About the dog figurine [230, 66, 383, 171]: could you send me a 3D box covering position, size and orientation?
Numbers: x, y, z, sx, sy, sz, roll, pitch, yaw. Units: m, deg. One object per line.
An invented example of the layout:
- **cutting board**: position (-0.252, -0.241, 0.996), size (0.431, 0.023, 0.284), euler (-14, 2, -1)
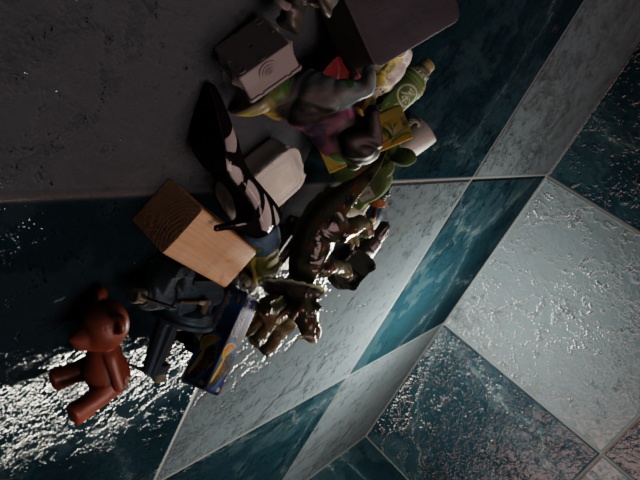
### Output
- **dog figurine**: position (-0.025, -0.191, 0.829), size (0.219, 0.108, 0.191), euler (-11, 109, -8)

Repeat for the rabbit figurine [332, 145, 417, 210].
- **rabbit figurine**: position (0.122, -0.173, 1.175), size (0.159, 0.121, 0.170), euler (-35, -167, 35)

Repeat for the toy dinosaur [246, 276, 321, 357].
- **toy dinosaur**: position (-0.090, 0.180, 1.290), size (0.198, 0.105, 0.471), euler (-41, 170, -9)

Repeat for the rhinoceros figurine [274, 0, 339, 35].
- **rhinoceros figurine**: position (-0.002, -0.371, 0.720), size (0.073, 0.112, 0.190), euler (-64, 175, -79)

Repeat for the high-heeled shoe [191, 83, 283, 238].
- **high-heeled shoe**: position (-0.116, -0.117, 0.842), size (0.145, 0.086, 0.248), euler (-19, 116, -46)

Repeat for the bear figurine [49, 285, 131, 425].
- **bear figurine**: position (-0.369, 0.182, 0.869), size (0.132, 0.120, 0.195), euler (-26, 144, -34)

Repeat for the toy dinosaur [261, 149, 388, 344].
- **toy dinosaur**: position (0.004, -0.006, 1.049), size (0.192, 0.131, 0.404), euler (-4, 115, -59)

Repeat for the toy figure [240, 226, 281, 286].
- **toy figure**: position (-0.121, 0.011, 1.076), size (0.082, 0.089, 0.179), euler (-22, 137, -21)

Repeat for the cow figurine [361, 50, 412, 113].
- **cow figurine**: position (0.113, -0.307, 1.034), size (0.167, 0.068, 0.098), euler (-55, 160, 15)

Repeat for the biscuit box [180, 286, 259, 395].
- **biscuit box**: position (-0.191, 0.193, 1.048), size (0.202, 0.059, 0.062), euler (-68, 153, -18)

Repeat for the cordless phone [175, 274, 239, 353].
- **cordless phone**: position (-0.214, 0.152, 1.126), size (0.184, 0.089, 0.146), euler (-60, 155, -9)

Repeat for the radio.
- **radio**: position (0.120, -0.374, 0.873), size (0.229, 0.073, 0.131), euler (-36, 115, -24)

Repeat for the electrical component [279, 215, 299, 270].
- **electrical component**: position (-0.059, 0.010, 1.194), size (0.115, 0.058, 0.134), euler (-57, 154, 11)

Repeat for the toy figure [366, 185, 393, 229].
- **toy figure**: position (0.142, -0.088, 1.373), size (0.058, 0.064, 0.154), euler (-8, 136, -27)

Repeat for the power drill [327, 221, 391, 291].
- **power drill**: position (0.104, 0.045, 1.423), size (0.232, 0.086, 0.207), euler (-47, -173, 11)

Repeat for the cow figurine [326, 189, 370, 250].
- **cow figurine**: position (0.059, -0.045, 1.276), size (0.195, 0.086, 0.127), euler (6, 115, -62)

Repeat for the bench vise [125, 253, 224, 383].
- **bench vise**: position (-0.269, 0.149, 0.961), size (0.240, 0.129, 0.223), euler (-69, 165, 6)

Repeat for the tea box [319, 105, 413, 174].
- **tea box**: position (0.085, -0.192, 1.019), size (0.170, 0.068, 0.098), euler (-21, -168, 12)

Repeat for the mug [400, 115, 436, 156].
- **mug**: position (0.206, -0.233, 1.262), size (0.107, 0.081, 0.109), euler (-42, 160, 6)
